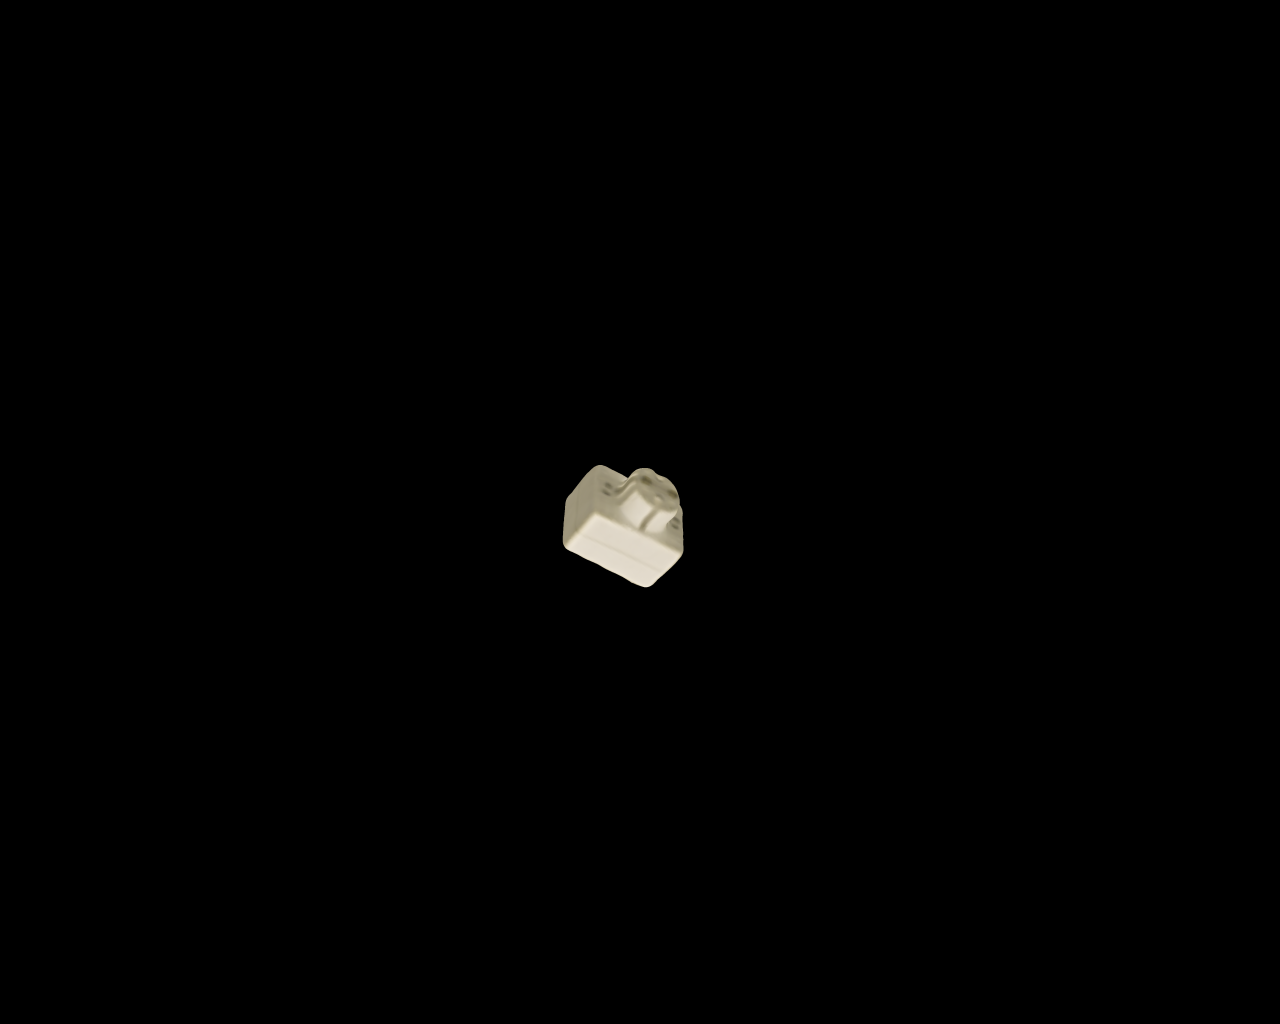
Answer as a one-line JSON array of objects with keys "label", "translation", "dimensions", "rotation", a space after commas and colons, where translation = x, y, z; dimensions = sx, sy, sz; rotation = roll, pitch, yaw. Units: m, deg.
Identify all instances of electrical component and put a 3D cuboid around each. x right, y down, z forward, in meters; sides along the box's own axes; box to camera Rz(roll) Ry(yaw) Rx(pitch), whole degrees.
[{"label": "electrical component", "translation": [0.001, -0.003, 0.650], "dimensions": [0.066, 0.047, 0.076], "rotation": [27, -53, -22]}]
